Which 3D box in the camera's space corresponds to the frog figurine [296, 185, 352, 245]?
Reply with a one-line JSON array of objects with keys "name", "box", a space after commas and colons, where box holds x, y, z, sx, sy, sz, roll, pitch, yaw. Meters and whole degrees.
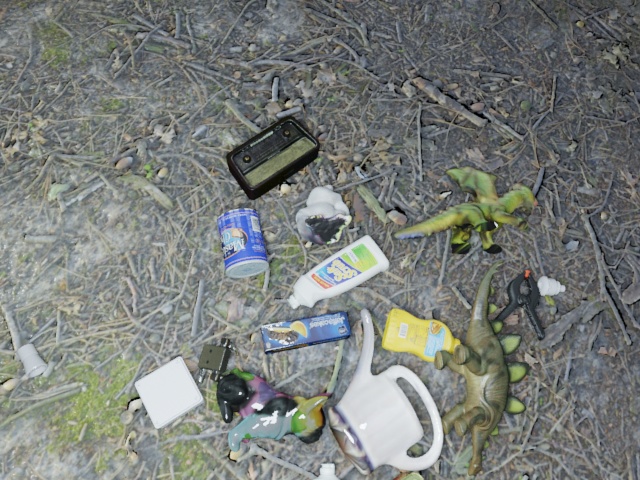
[{"name": "frog figurine", "box": [0.004, -0.065, 1.301, 0.137, 0.120, 0.163, -17, 34, -3]}]

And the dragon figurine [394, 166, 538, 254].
[{"name": "dragon figurine", "box": [0.386, -0.094, 1.348, 0.410, 0.119, 0.249, 3, 50, -6]}]

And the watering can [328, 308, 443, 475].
[{"name": "watering can", "box": [0.114, 0.342, 1.113, 0.226, 0.102, 0.351, -28, 73, -15]}]
